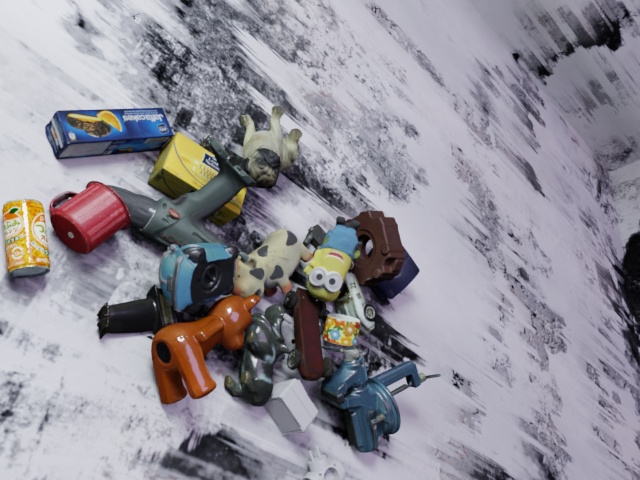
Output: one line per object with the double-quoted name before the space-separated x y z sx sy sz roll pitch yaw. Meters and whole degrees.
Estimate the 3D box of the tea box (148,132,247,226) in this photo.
"tea box" -0.227 -0.113 1.023 0.169 0.068 0.098 31 50 -30

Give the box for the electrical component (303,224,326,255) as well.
"electrical component" -0.003 -0.004 1.226 0.063 0.021 0.094 50 44 -13

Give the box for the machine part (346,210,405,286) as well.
"machine part" 0.109 0.020 1.220 0.056 0.179 0.179 5 67 -40

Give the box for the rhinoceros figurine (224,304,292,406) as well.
"rhinoceros figurine" -0.104 0.202 0.980 0.112 0.073 0.190 32 50 -29

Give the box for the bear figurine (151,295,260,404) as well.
"bear figurine" -0.179 0.171 0.894 0.196 0.120 0.132 -16 85 -53

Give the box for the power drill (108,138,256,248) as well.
"power drill" -0.227 -0.076 0.928 0.207 0.086 0.231 -49 121 -5

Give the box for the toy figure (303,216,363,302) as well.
"toy figure" 0.033 0.043 1.114 0.180 0.082 0.089 -68 151 -27

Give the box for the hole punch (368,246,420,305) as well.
"hole punch" 0.169 0.073 1.313 0.142 0.092 0.116 54 46 -15

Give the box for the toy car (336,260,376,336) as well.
"toy car" 0.059 0.117 1.184 0.056 0.073 0.201 -18 83 -43

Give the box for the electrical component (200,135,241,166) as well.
"electrical component" -0.199 -0.170 1.081 0.102 0.078 0.045 36 67 -34

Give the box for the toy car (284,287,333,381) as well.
"toy car" -0.027 0.185 1.068 0.089 0.053 0.202 18 43 -28

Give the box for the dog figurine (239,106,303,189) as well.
"dog figurine" -0.103 -0.156 1.114 0.172 0.121 0.190 44 35 -46

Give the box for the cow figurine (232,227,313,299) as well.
"cow figurine" -0.107 0.047 1.051 0.127 0.085 0.195 55 44 -18

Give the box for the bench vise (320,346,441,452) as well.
"bench vise" 0.120 0.302 1.103 0.240 0.129 0.223 -16 89 -30

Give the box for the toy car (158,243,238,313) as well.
"toy car" -0.212 0.049 0.893 0.161 0.103 0.109 -22 123 -61

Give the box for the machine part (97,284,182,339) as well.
"machine part" -0.291 0.118 0.865 0.139 0.039 0.084 -8 84 -49

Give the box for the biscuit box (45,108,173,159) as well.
"biscuit box" -0.360 -0.188 0.935 0.202 0.059 0.063 -18 83 -48
